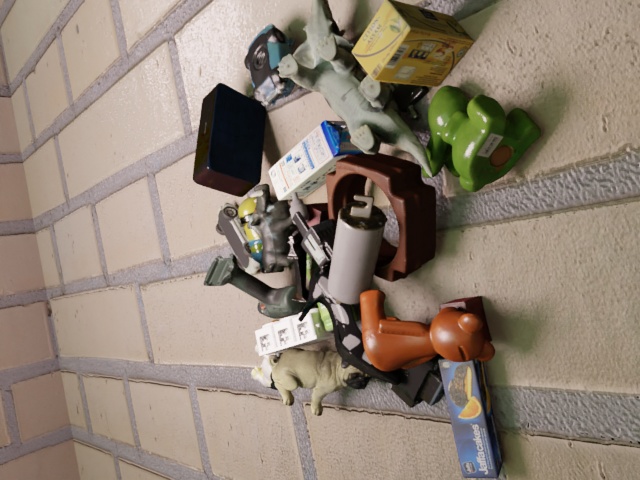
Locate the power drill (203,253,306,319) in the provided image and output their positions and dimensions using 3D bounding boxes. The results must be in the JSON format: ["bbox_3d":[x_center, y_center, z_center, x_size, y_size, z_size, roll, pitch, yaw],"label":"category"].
[{"bbox_3d":[-0.147,0.113,1.177,0.232,0.207,0.086,-11,46,57],"label":"power drill"}]

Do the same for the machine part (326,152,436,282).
[{"bbox_3d":[0.106,-0.044,0.938,0.202,0.087,0.200,27,130,48],"label":"machine part"}]

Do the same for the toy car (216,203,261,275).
[{"bbox_3d":[-0.197,-0.004,1.317,0.202,0.056,0.073,57,138,24],"label":"toy car"}]

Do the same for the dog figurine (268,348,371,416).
[{"bbox_3d":[0.004,0.249,1.080,0.190,0.172,0.121,-48,27,39],"label":"dog figurine"}]

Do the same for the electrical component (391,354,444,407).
[{"bbox_3d":[0.172,0.230,0.971,0.134,0.058,0.114,38,125,36],"label":"electrical component"}]

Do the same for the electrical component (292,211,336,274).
[{"bbox_3d":[-0.002,-0.003,0.999,0.119,0.048,0.074,56,148,18],"label":"electrical component"}]

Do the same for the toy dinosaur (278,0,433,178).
[{"bbox_3d":[0.068,-0.244,0.926,0.131,0.192,0.405,-41,77,25],"label":"toy dinosaur"}]

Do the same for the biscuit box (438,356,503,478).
[{"bbox_3d":[0.250,0.284,0.887,0.063,0.059,0.202,-12,90,28],"label":"biscuit box"}]

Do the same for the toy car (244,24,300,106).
[{"bbox_3d":[-0.083,-0.348,1.096,0.109,0.103,0.161,-34,62,42],"label":"toy car"}]

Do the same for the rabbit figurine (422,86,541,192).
[{"bbox_3d":[0.226,-0.162,0.826,0.170,0.121,0.159,-117,36,-43],"label":"rabbit figurine"}]

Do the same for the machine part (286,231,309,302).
[{"bbox_3d":[-0.040,0.052,1.052,0.039,0.084,0.138,-1,102,12],"label":"machine part"}]

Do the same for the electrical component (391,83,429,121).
[{"bbox_3d":[0.156,-0.255,0.923,0.063,0.021,0.094,-39,69,43],"label":"electrical component"}]

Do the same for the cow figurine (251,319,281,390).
[{"bbox_3d":[-0.100,0.272,1.256,0.098,0.068,0.167,30,121,33],"label":"cow figurine"}]

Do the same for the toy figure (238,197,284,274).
[{"bbox_3d":[-0.130,-0.012,1.217,0.082,0.089,0.180,-8,91,46],"label":"toy figure"}]

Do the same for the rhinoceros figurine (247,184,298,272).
[{"bbox_3d":[-0.098,-0.027,1.150,0.112,0.073,0.190,-10,86,3],"label":"rhinoceros figurine"}]

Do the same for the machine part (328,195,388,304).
[{"bbox_3d":[0.060,0.024,0.897,0.079,0.079,0.243,41,140,34],"label":"machine part"}]

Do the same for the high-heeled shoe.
[{"bbox_3d":[0.074,0.148,1.004,0.249,0.145,0.086,34,160,14],"label":"high-heeled shoe"}]

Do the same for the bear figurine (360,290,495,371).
[{"bbox_3d":[0.168,0.139,0.857,0.196,0.120,0.132,-20,38,23],"label":"bear figurine"}]

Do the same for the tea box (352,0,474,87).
[{"bbox_3d":[0.144,-0.295,0.821,0.098,0.169,0.068,-49,64,38],"label":"tea box"}]

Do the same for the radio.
[{"bbox_3d":[-0.193,-0.215,1.170,0.073,0.131,0.229,-28,52,46],"label":"radio"}]
